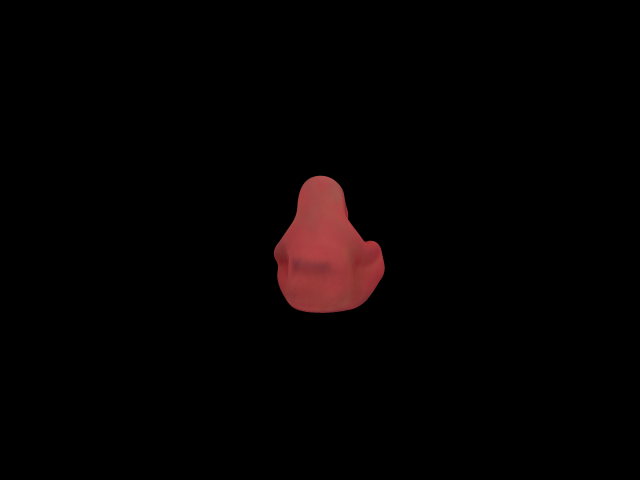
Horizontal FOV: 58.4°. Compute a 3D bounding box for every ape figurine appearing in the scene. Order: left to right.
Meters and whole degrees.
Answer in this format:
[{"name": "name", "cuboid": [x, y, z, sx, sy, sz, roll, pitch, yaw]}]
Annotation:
[{"name": "ape figurine", "cuboid": [0.004, 0.001, 0.400, 0.077, 0.092, 0.076, 2, 5, 24]}]
